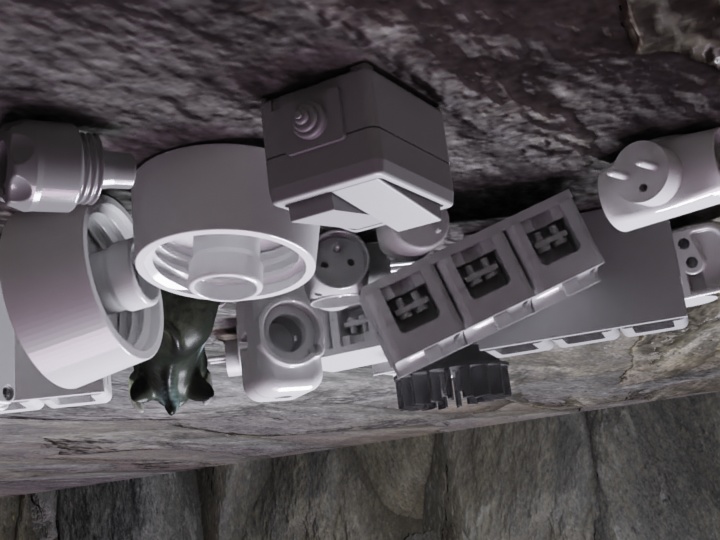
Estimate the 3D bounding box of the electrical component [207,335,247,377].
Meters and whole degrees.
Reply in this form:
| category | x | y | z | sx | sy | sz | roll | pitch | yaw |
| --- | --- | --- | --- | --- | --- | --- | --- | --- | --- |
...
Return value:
| category | x | y | z | sx | sy | sz | roll | pitch | yaw |
| --- | --- | --- | --- | --- | --- | --- | --- | --- | --- |
| electrical component | -0.115 | 0.086 | 1.071 | 0.074 | 0.052 | 0.138 | -6 | 167 | -3 |

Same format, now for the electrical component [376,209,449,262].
| category | x | y | z | sx | sy | sz | roll | pitch | yaw |
| --- | --- | --- | --- | --- | --- | --- | --- | --- | --- |
| electrical component | 0.030 | -0.025 | 0.705 | 0.040 | 0.040 | 0.078 | -3 | 167 | -15 |

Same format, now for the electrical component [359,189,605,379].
| category | x | y | z | sx | sy | sz | roll | pitch | yaw |
| --- | --- | --- | --- | --- | --- | --- | --- | --- | --- |
| electrical component | 0.080 | 0.013 | 0.728 | 0.150 | 0.061 | 0.089 | -25 | 173 | -4 |

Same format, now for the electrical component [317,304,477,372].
| category | x | y | z | sx | sy | sz | roll | pitch | yaw |
| --- | --- | --- | --- | --- | --- | --- | --- | --- | --- |
| electrical component | 0.015 | 0.043 | 0.939 | 0.150 | 0.061 | 0.089 | -14 | 165 | 27 |

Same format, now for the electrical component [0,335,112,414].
| category | x | y | z | sx | sy | sz | roll | pitch | yaw |
| --- | --- | --- | --- | --- | --- | --- | --- | --- | --- |
| electrical component | -0.265 | 0.059 | 0.798 | 0.150 | 0.089 | 0.061 | -5 | 167 | -8 |

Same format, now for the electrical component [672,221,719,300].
| category | x | y | z | sx | sy | sz | roll | pitch | yaw |
| --- | --- | --- | --- | --- | --- | --- | --- | --- | --- |
| electrical component | 0.248 | -0.004 | 0.850 | 0.095 | 0.053 | 0.059 | -15 | 178 | 24 |

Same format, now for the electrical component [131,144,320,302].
| category | x | y | z | sx | sy | sz | roll | pitch | yaw |
| --- | --- | --- | --- | --- | --- | --- | --- | --- | --- |
| electrical component | -0.074 | -0.017 | 0.596 | 0.108 | 0.060 | 0.108 | -1 | 157 | -1 |

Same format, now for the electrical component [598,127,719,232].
| category | x | y | z | sx | sy | sz | roll | pitch | yaw |
| --- | --- | --- | --- | --- | --- | --- | --- | --- | --- |
| electrical component | 0.176 | -0.056 | 0.639 | 0.077 | 0.044 | 0.079 | -19 | 162 | 41 |

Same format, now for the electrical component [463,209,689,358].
| category | x | y | z | sx | sy | sz | roll | pitch | yaw |
| --- | --- | --- | --- | --- | --- | --- | --- | --- | --- |
| electrical component | 0.162 | 0.009 | 0.806 | 0.150 | 0.089 | 0.062 | -11 | 166 | 16 |

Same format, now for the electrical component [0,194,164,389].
| category | x | y | z | sx | sy | sz | roll | pitch | yaw |
| --- | --- | --- | --- | --- | --- | --- | --- | --- | --- |
| electrical component | -0.151 | 0.008 | 0.618 | 0.060 | 0.108 | 0.108 | -16 | 165 | 10 |

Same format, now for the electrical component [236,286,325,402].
| category | x | y | z | sx | sy | sz | roll | pitch | yaw |
| --- | --- | --- | --- | --- | --- | --- | --- | --- | --- |
| electrical component | -0.065 | 0.055 | 0.873 | 0.054 | 0.095 | 0.059 | -1 | 165 | -23 |

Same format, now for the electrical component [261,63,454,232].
| category | x | y | z | sx | sy | sz | roll | pitch | yaw |
| --- | --- | --- | --- | --- | --- | --- | --- | --- | --- |
| electrical component | -0.003 | -0.054 | 0.520 | 0.062 | 0.061 | 0.096 | -14 | 165 | 28 |

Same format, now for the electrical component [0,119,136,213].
| category | x | y | z | sx | sy | sz | roll | pitch | yaw |
| --- | --- | --- | --- | --- | --- | --- | --- | --- | --- |
| electrical component | -0.139 | -0.048 | 0.511 | 0.062 | 0.043 | 0.043 | 0 | 165 | -32 |

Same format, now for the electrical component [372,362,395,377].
| category | x | y | z | sx | sy | sz | roll | pitch | yaw |
| --- | --- | --- | --- | --- | --- | --- | --- | --- | --- |
| electrical component | 0.072 | 0.063 | 1.048 | 0.121 | 0.063 | 0.079 | -14 | 165 | 28 |

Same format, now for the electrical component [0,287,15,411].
| category | x | y | z | sx | sy | sz | roll | pitch | yaw |
| --- | --- | --- | --- | --- | --- | --- | --- | --- | --- |
| electrical component | -0.260 | 0.028 | 0.632 | 0.056 | 0.108 | 0.109 | -10 | 167 | 22 |

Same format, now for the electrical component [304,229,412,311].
| category | x | y | z | sx | sy | sz | roll | pitch | yaw |
| --- | --- | --- | --- | --- | --- | --- | --- | --- | --- |
| electrical component | 0.000 | 0.000 | 0.785 | 0.079 | 0.044 | 0.077 | -6 | 167 | -7 |
